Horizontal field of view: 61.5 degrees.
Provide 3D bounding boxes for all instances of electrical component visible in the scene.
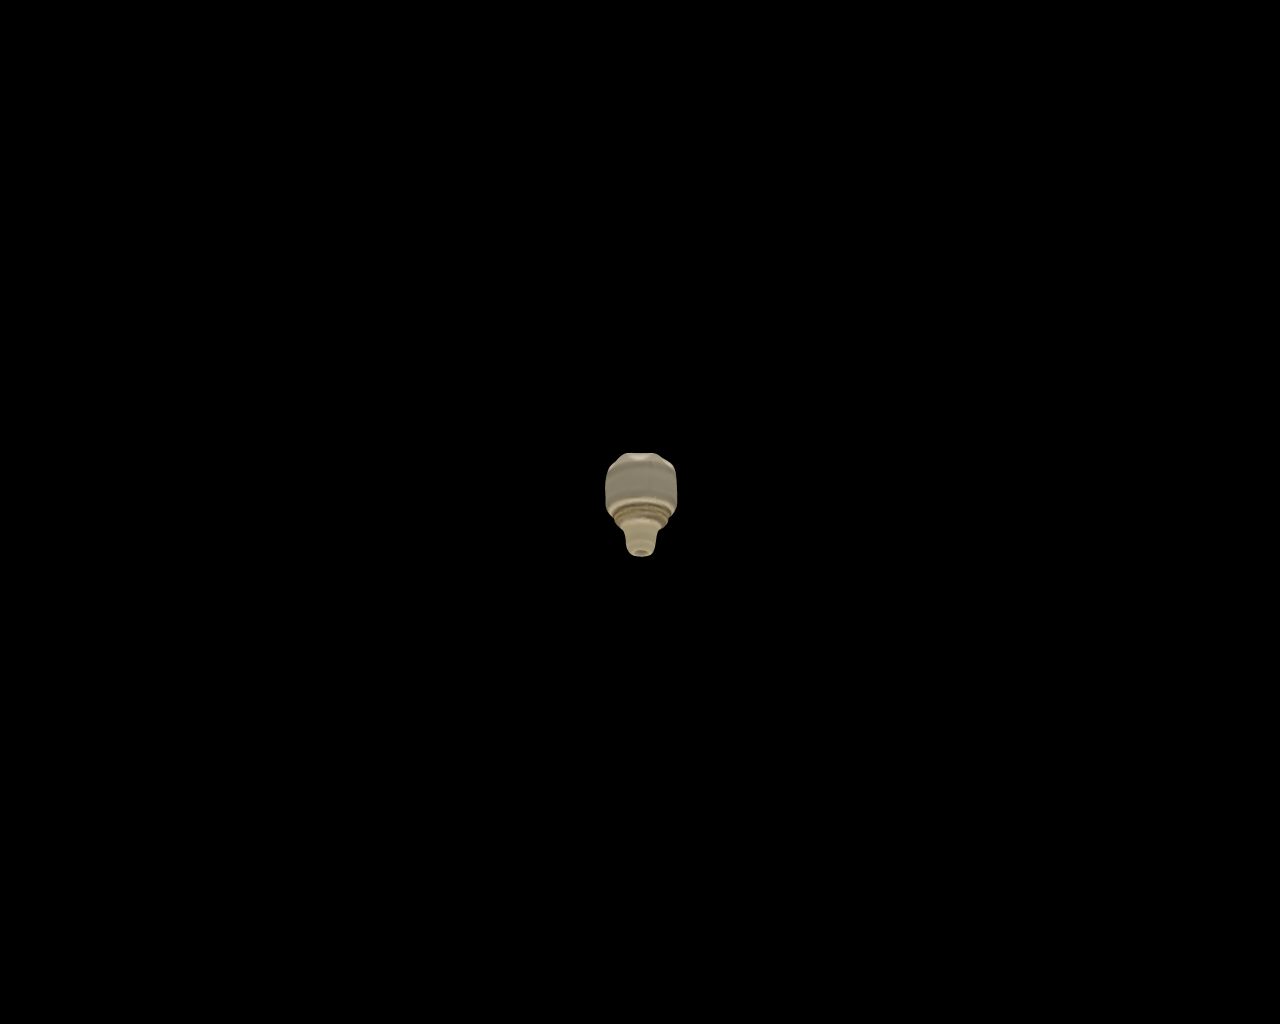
[{"bbox_3d":[0.001,-0.003,0.650,0.043,0.062,0.043,0,-24,0],"label":"electrical component"}]
